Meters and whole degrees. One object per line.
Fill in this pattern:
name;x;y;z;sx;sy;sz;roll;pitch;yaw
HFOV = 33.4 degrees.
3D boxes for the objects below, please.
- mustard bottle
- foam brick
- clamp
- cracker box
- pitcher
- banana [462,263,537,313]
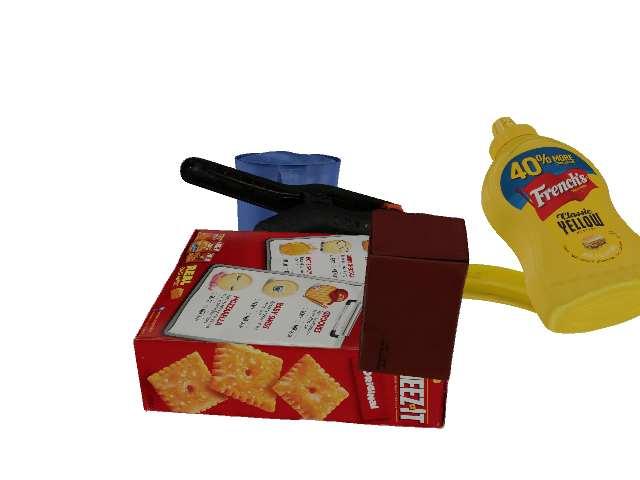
mustard bottle;0.177;-0.023;0.811;0.096;0.192;0.058;-13;-37;-13
foam brick;0.049;0.029;0.583;0.053;0.078;0.051;6;31;2
clamp;-0.009;-0.024;0.967;0.209;0.036;0.165;8;22;-27
cracker box;-0.010;0.061;0.788;0.214;0.072;0.164;2;29;9
pitcher;-0.044;0.011;1.349;0.145;0.243;0.148;10;14;38
banana;0.190;0.056;1.105;0.198;0.037;0.069;8;40;12
